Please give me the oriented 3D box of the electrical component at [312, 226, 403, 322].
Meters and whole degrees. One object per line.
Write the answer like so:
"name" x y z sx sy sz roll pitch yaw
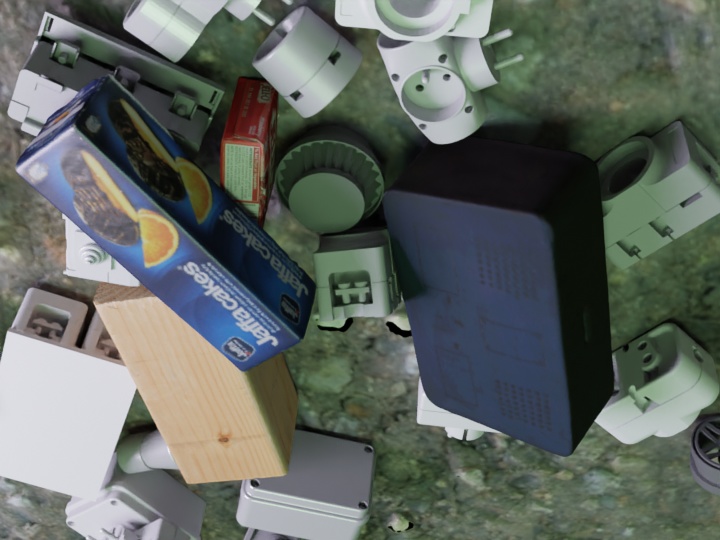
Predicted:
"electrical component" 0.000 0.000 0.763 0.050 0.089 0.055 -5 96 10

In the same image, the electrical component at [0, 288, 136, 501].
"electrical component" -0.249 0.106 0.906 0.105 0.060 0.186 18 131 -11

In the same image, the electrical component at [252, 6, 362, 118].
"electrical component" -0.034 -0.132 0.677 0.047 0.055 0.055 41 124 -22

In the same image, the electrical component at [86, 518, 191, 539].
"electrical component" -0.210 0.254 0.964 0.083 0.047 0.076 -30 122 28

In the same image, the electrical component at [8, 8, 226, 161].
"electrical component" -0.161 -0.107 0.705 0.121 0.063 0.078 23 130 -14

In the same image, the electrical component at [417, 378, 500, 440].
"electrical component" 0.089 0.114 0.888 0.083 0.047 0.075 6 132 0

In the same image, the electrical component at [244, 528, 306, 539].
"electrical component" -0.079 0.268 1.009 0.048 0.099 0.099 14 132 10

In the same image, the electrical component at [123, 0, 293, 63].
"electrical component" -0.075 -0.175 0.644 0.074 0.052 0.138 33 127 -22

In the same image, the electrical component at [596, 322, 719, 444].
"electrical component" 0.231 0.093 0.850 0.059 0.053 0.095 37 125 -25

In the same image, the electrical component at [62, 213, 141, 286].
"electrical component" -0.168 -0.034 0.749 0.061 0.096 0.061 10 132 -4

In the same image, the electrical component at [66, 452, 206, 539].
"electrical component" -0.210 0.230 1.015 0.078 0.057 0.113 -28 123 27

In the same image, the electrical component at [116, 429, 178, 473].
"electrical component" -0.184 0.161 0.962 0.065 0.044 0.044 -14 129 24

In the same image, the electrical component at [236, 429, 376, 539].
"electrical component" -0.047 0.188 0.947 0.113 0.078 0.057 13 134 -5

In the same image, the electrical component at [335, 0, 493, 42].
"electrical component" 0.036 -0.209 0.596 0.089 0.061 0.150 5 132 1

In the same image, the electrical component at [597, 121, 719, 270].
"electrical component" 0.193 -0.052 0.727 0.056 0.050 0.089 38 125 -26

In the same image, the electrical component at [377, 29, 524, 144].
"electrical component" 0.063 -0.128 0.677 0.079 0.044 0.077 -18 127 21
